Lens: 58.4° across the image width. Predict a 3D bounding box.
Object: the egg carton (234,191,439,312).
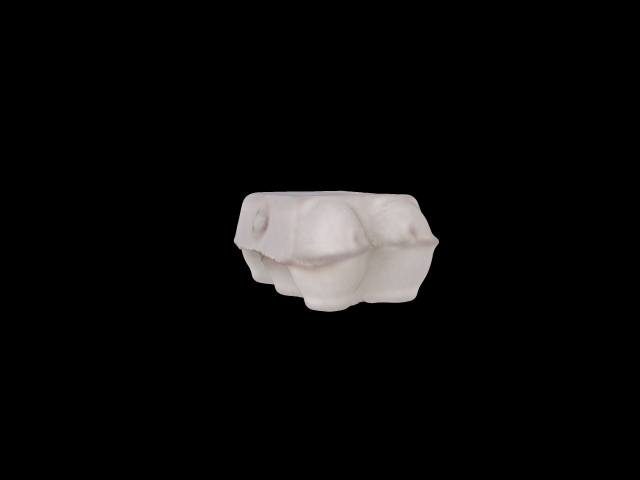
[{"bbox_3d":[0.004,0.001,0.400,0.107,0.069,0.150,-4,8,-27],"label":"egg carton"}]
